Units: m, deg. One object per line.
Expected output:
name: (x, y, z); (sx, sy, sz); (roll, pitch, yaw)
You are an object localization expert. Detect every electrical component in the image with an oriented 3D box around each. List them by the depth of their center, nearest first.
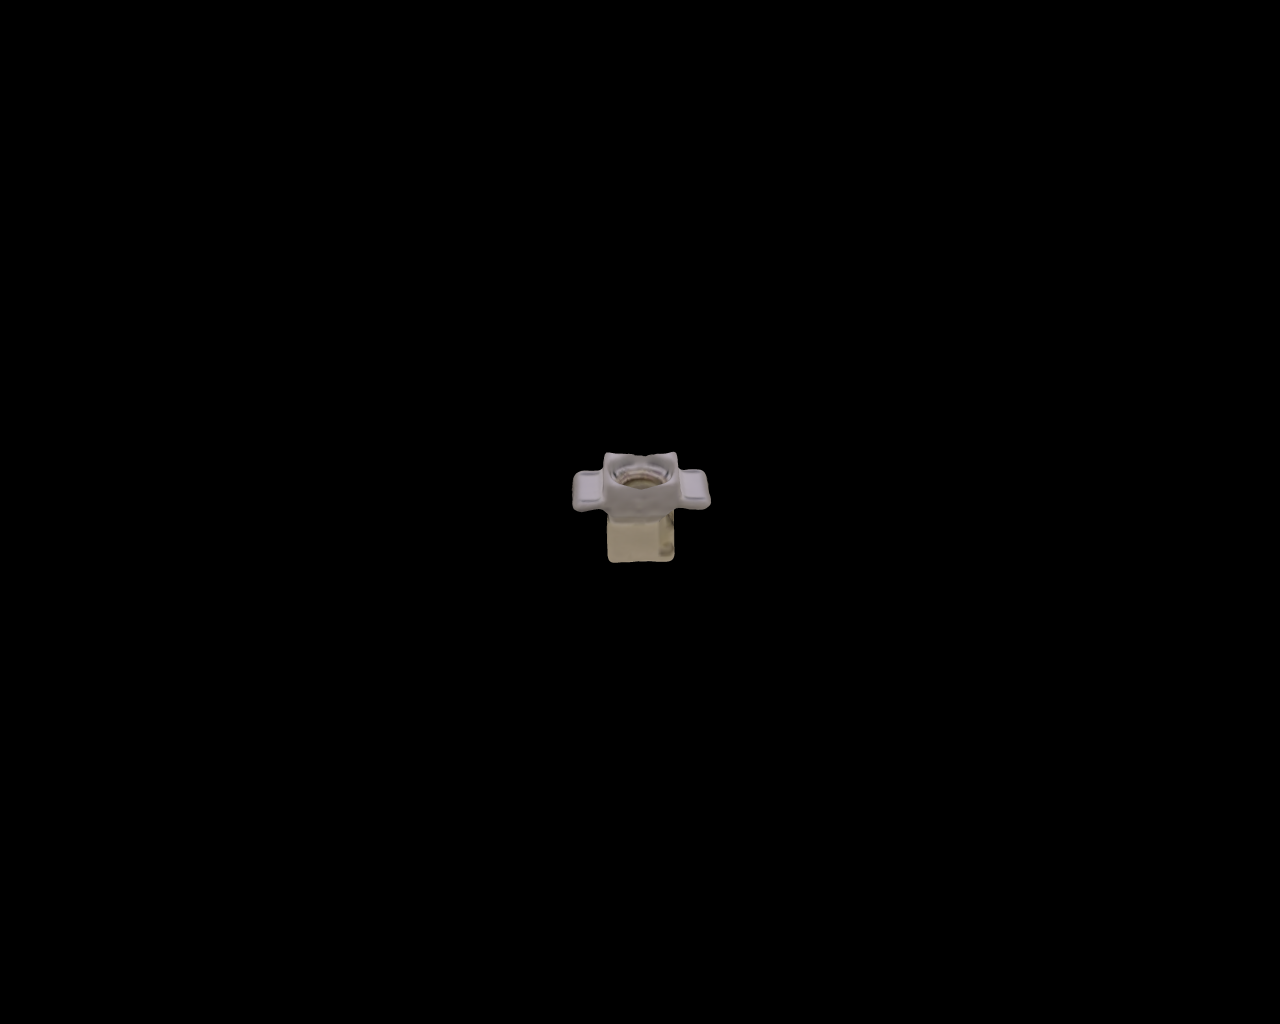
electrical component: (0.001, -0.003, 0.650); (0.081, 0.063, 0.042); (0, 32, 0)
